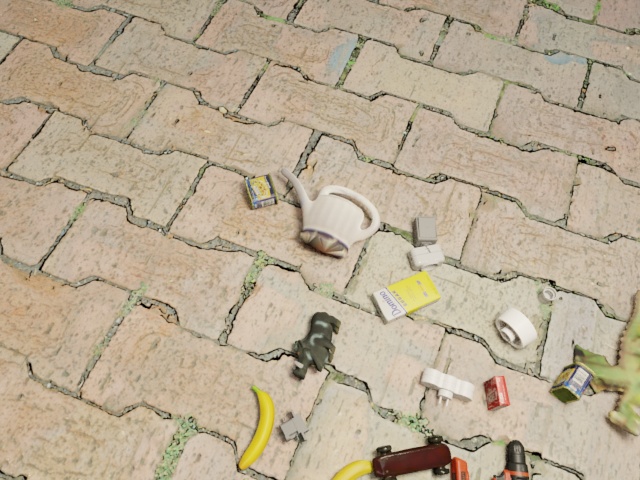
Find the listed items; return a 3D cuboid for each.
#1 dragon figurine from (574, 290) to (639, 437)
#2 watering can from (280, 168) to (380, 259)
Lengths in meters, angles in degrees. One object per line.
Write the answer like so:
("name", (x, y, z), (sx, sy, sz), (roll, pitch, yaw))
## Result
("dragon figurine", (0.823, 0.324, 1.407), (0.243, 0.119, 0.420), (0, 54, 5))
("watering can", (0.005, -0.078, 1.548), (0.348, 0.102, 0.228), (22, 64, 7))
